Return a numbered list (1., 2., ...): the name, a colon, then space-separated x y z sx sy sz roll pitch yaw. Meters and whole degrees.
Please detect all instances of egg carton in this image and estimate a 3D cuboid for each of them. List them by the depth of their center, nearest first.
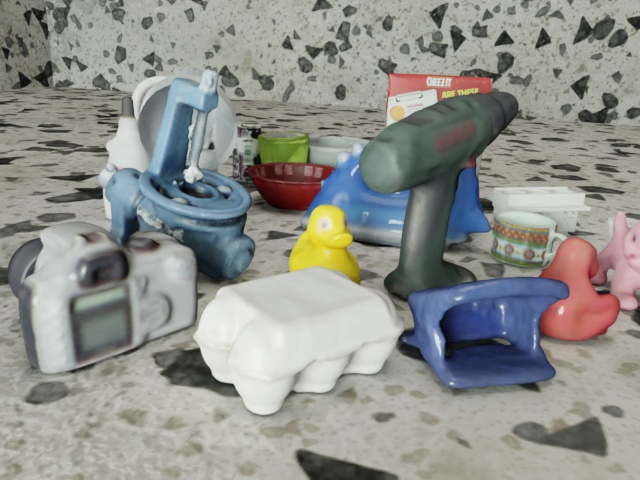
1. egg carton: -0.015 0.071 0.445 0.151 0.069 0.107 -12 23 -37

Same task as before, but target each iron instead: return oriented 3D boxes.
1. iron: 0.102 -0.074 0.783 0.258 0.141 0.119 5 18 7

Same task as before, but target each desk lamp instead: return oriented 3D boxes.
1. desk lamp: -0.175 -0.124 0.784 0.118 0.214 0.203 -1 19 -11

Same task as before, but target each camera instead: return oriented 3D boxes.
1. camera: -0.199 0.029 0.497 0.136 0.101 0.144 19 24 40

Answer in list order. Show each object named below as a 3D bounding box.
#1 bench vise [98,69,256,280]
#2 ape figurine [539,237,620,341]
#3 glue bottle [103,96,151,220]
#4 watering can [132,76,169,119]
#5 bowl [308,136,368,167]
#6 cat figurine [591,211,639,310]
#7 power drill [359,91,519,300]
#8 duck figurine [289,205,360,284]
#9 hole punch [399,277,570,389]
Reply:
1. bench vise: -0.168 -0.074 0.621 0.207 0.220 0.121 6 19 10
2. ape figurine: 0.234 0.042 0.530 0.076 0.092 0.077 -5 20 -22
3. glue bottle: -0.265 -0.112 0.798 0.078 0.173 0.037 3 18 2
4. watering can: -0.259 -0.167 0.931 0.101 0.194 0.172 -12 23 -37
5. bowl: 0.027 -0.160 1.140 0.167 0.075 0.167 2 18 -1
6. cat figurine: 0.342 0.009 0.604 0.067 0.118 0.127 2 18 -1
7. power drill: 0.130 -0.049 0.605 0.075 0.208 0.230 19 25 41
8. duck figurine: 0.006 0.002 0.629 0.078 0.086 0.104 -6 20 -24
9. hole punch: 0.130 0.059 0.468 0.109 0.091 0.101 -2 19 -13
